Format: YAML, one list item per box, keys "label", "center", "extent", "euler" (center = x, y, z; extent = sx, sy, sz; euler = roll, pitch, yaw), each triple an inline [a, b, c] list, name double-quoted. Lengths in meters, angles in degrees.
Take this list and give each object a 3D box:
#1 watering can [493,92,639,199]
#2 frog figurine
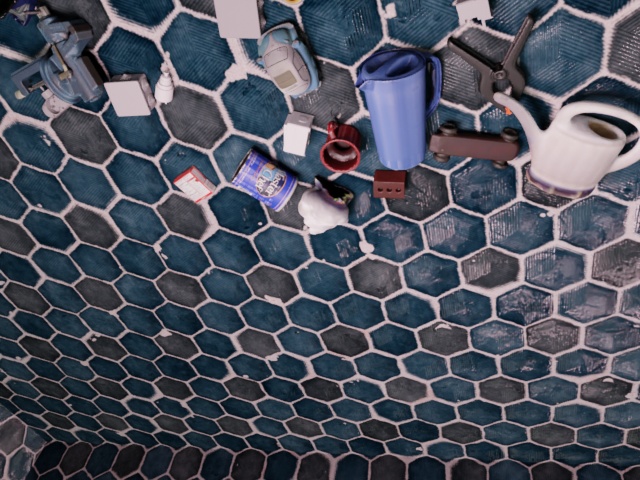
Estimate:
- label: "watering can"
  center: [0.510, -0.204, 1.100]
  extent: [0.348, 0.106, 0.219]
  euler: [12, 134, 0]
- label: "frog figurine"
  center: [0.004, -0.067, 1.336]
  extent: [0.137, 0.125, 0.156]
  euler: [13, 125, -26]
